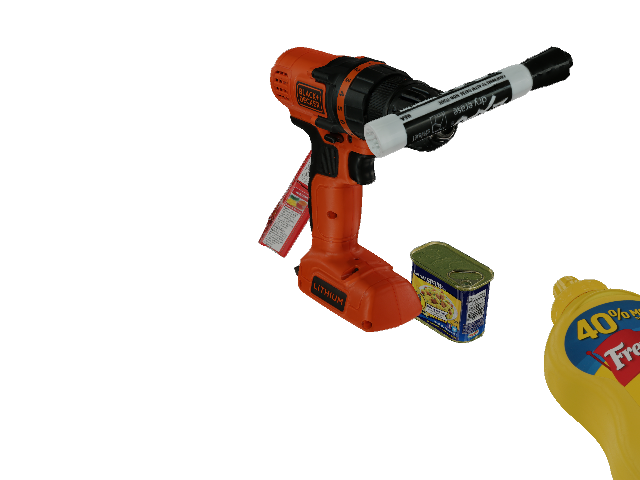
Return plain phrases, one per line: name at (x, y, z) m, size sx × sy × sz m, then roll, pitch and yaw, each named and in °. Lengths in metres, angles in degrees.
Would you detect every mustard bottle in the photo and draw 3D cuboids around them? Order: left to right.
mustard bottle at (0.185, 0.081, 0.618) m, size 0.096 × 0.058 × 0.192 m, roll -13°, pitch 35°, yaw -10°

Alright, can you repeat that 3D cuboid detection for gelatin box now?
gelatin box at (-0.018, -0.038, 0.941) m, size 0.030 × 0.073 × 0.089 m, roll 30°, pitch 31°, yaw -4°

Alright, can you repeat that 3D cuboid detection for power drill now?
power drill at (0.032, -0.035, 0.747) m, size 0.057 × 0.188 × 0.185 m, roll -15°, pitch 26°, yaw -28°

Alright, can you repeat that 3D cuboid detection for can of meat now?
can of meat at (0.151, 0.062, 1.257) m, size 0.057 × 0.084 × 0.102 m, roll -23°, pitch 39°, yaw -34°

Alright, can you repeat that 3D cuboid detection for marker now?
marker at (0.079, -0.073, 0.552) m, size 0.121 × 0.020 × 0.020 m, roll -24°, pitch 7°, yaw -16°
